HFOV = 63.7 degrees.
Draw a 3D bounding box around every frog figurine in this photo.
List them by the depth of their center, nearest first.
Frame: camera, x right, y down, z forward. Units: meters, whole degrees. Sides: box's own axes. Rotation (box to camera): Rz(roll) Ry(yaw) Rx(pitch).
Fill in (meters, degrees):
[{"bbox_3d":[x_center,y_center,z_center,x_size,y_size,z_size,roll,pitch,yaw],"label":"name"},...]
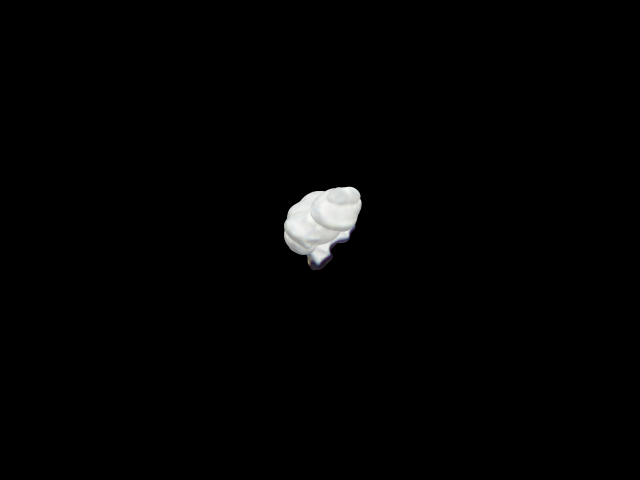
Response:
[{"bbox_3d":[0.003,-0.043,0.850,0.138,0.124,0.156,-28,-26,-15],"label":"frog figurine"}]
